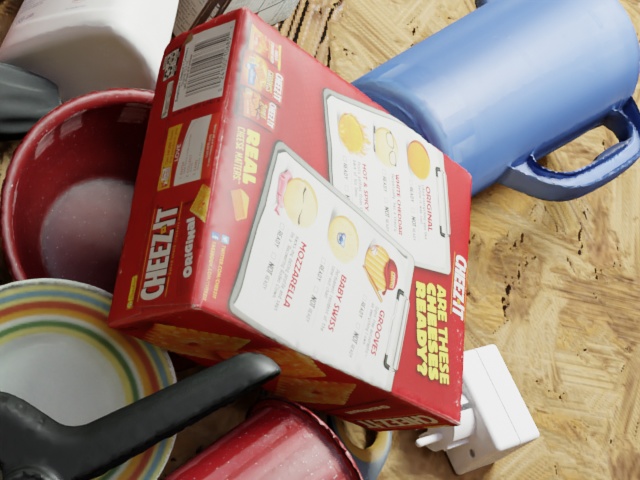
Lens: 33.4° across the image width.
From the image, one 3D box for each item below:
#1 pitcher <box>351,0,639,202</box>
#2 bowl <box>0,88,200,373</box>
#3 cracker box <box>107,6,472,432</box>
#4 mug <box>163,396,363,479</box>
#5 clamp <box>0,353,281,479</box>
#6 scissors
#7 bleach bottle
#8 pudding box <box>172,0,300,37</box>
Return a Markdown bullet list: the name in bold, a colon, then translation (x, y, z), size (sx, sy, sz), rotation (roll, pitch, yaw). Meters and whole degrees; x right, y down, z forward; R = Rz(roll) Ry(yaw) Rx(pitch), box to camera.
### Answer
- **pitcher**: translation (0.128, -0.097, 0.783), size (0.242, 0.149, 0.145), rotation (-32, 118, -39)
- **bowl**: translation (-0.107, -0.001, 0.602), size (0.161, 0.055, 0.162), rotation (9, 71, -29)
- **cracker box**: translation (-0.004, 0.001, 0.586), size (0.213, 0.072, 0.164), rotation (30, 58, -43)
- **mug**: translation (-0.032, 0.151, 0.551), size (0.081, 0.093, 0.117), rotation (-31, 116, -37)
- **clamp**: translation (-0.122, 0.111, 0.487), size (0.210, 0.036, 0.164), rotation (15, 75, 5)
- **scissors**: translation (0.031, 0.163, 0.622), size (0.096, 0.016, 0.202), rotation (-19, 72, -40)
- **bleach bottle**: translation (-0.127, -0.191, 0.703), size (0.068, 0.103, 0.250), rotation (60, 30, -44)
- **pudding box**: translation (-0.046, -0.182, 0.753), size (0.039, 0.090, 0.113), rotation (51, 48, 5)
